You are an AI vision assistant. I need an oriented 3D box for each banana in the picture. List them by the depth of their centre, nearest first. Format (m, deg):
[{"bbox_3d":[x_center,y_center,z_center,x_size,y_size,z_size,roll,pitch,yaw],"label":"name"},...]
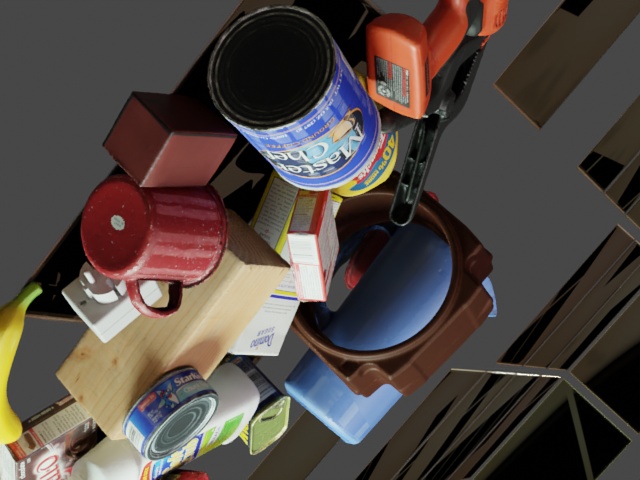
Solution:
[{"bbox_3d":[-0.267,0.120,0.885,0.069,0.037,0.198,-22,147,-40],"label":"banana"}]

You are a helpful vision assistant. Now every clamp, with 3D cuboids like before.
[{"bbox_3d":[0.111,-0.125,1.048,0.209,0.036,0.164,-55,154,-29],"label":"clamp"}]

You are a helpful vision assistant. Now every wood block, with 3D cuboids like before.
[{"bbox_3d":[-0.133,0.074,0.971,0.206,0.090,0.090,-52,157,14],"label":"wood block"}]

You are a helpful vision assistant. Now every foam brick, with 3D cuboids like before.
[{"bbox_3d":[-0.114,-0.076,0.810,0.078,0.053,0.051,-5,134,-56],"label":"foam brick"}]

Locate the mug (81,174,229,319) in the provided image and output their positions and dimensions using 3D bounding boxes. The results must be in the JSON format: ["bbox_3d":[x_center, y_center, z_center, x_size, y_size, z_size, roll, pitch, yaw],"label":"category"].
[{"bbox_3d":[-0.132,0.003,0.839,0.081,0.093,0.117,5,81,-55],"label":"mug"}]

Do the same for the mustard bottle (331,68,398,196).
[{"bbox_3d":[0.031,-0.092,1.016,0.096,0.058,0.191,-59,157,-2],"label":"mustard bottle"}]

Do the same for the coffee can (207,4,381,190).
[{"bbox_3d":[-0.017,-0.110,0.853,0.103,0.103,0.140,-46,157,0],"label":"coffee can"}]

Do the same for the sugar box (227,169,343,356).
[{"bbox_3d":[-0.044,0.025,1.042,0.093,0.048,0.176,16,100,-63],"label":"sugar box"}]

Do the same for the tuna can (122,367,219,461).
[{"bbox_3d":[-0.131,0.155,0.946,0.086,0.034,0.086,-38,156,-20],"label":"tuna can"}]

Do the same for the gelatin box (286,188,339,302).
[{"bbox_3d":[-0.006,0.001,0.976,0.073,0.030,0.089,-76,164,-44],"label":"gelatin box"}]

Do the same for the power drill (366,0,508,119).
[{"bbox_3d":[0.111,-0.211,0.920,0.187,0.057,0.184,-50,153,-25],"label":"power drill"}]

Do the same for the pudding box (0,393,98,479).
[{"bbox_3d":[-0.261,0.204,1.028,0.089,0.039,0.114,-31,153,-32],"label":"pudding box"}]

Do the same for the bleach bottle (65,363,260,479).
[{"bbox_3d":[-0.171,0.213,1.096,0.250,0.068,0.103,-26,156,-51],"label":"bleach bottle"}]

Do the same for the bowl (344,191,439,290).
[{"bbox_3d":[0.107,0.018,1.327,0.162,0.055,0.162,-37,155,-20],"label":"bowl"}]

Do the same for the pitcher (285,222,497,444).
[{"bbox_3d":[0.065,0.098,1.201,0.242,0.149,0.145,-50,129,-7],"label":"pitcher"}]

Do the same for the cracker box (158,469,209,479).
[{"bbox_3d":[-0.229,0.316,1.119,0.213,0.072,0.164,-26,-172,-33],"label":"cracker box"}]

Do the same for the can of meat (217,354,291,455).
[{"bbox_3d":[-0.084,0.188,1.244,0.057,0.084,0.102,-34,154,-25],"label":"can of meat"}]
